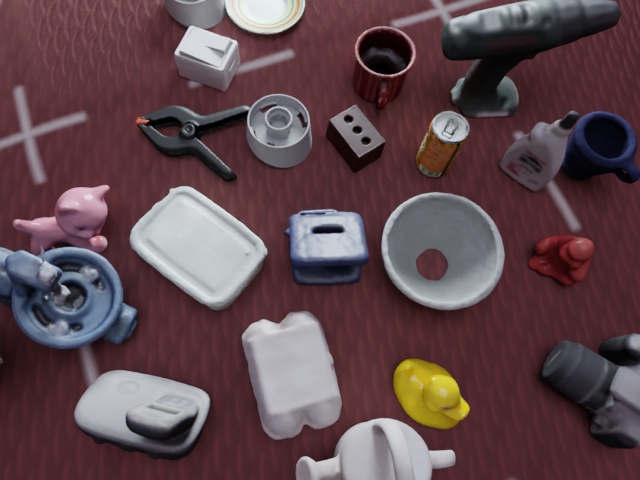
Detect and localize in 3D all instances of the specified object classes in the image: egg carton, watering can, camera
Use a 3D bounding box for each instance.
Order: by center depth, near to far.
[{"bbox_3d":[0.064,0.253,0.634,0.173,0.194,0.101,-26,73,-13],"label":"watering can"},{"bbox_3d":[-0.034,0.168,0.725,0.107,0.069,0.150,-15,71,-9],"label":"egg carton"},{"bbox_3d":[0.371,0.174,0.736,0.136,0.101,0.143,32,71,8],"label":"camera"}]

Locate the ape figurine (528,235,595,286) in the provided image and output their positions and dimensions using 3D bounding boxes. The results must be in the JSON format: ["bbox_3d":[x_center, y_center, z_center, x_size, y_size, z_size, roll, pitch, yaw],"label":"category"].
[{"bbox_3d":[0.345,0.021,0.795,0.076,0.092,0.077,-20,72,-11],"label":"ape figurine"}]

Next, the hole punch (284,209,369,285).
[{"bbox_3d":[0.007,0.003,0.777,0.108,0.091,0.101,-2,70,-5],"label":"hole punch"}]

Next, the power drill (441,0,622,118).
[{"bbox_3d":[0.281,-0.267,0.835,0.229,0.208,0.075,-4,70,-5],"label":"power drill"}]

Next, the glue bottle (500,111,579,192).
[{"bbox_3d":[0.317,-0.132,0.806,0.078,0.173,0.037,35,71,9],"label":"glue bottle"}]

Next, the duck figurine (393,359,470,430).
[{"bbox_3d":[0.143,0.190,0.721,0.104,0.086,0.077,42,72,11],"label":"duck figurine"}]

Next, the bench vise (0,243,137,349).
[{"bbox_3d":[-0.334,0.059,0.663,0.207,0.220,0.121,5,69,-2],"label":"bench vise"}]

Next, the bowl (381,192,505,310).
[{"bbox_3d":[0.161,0.023,0.790,0.167,0.075,0.167,1,70,-4],"label":"bowl"}]

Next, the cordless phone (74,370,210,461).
[{"bbox_3d":[-0.207,0.191,0.642,0.147,0.185,0.094,11,69,0],"label":"cordless phone"}]

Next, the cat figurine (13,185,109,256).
[{"bbox_3d":[-0.331,-0.027,0.749,0.128,0.118,0.067,-13,71,-8],"label":"cat figurine"}]

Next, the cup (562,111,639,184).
[{"bbox_3d":[0.413,-0.120,0.851,0.092,0.095,0.117,-31,75,-14],"label":"cup"}]

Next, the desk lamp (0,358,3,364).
[{"bbox_3d":[-0.439,0.147,0.626,0.203,0.213,0.118,-39,77,-16],"label":"desk lamp"}]
